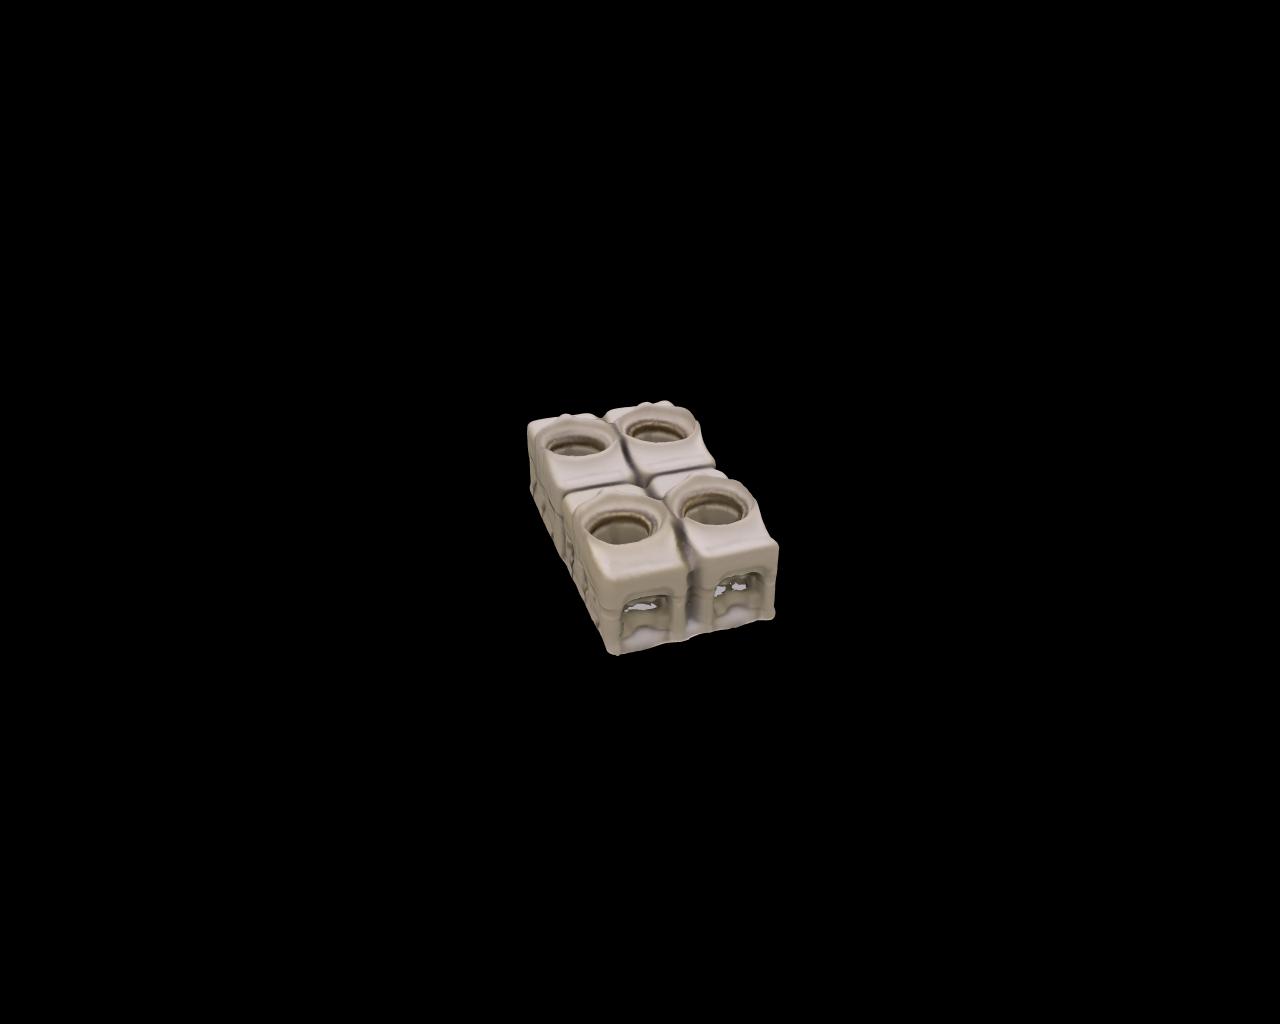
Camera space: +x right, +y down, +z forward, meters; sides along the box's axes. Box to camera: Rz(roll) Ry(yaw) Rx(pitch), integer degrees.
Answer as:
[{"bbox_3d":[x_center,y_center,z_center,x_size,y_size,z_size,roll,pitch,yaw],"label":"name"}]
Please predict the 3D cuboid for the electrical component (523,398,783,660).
[{"bbox_3d":[0.001,-0.003,0.650,0.105,0.060,0.186,-10,35,-15],"label":"electrical component"}]
